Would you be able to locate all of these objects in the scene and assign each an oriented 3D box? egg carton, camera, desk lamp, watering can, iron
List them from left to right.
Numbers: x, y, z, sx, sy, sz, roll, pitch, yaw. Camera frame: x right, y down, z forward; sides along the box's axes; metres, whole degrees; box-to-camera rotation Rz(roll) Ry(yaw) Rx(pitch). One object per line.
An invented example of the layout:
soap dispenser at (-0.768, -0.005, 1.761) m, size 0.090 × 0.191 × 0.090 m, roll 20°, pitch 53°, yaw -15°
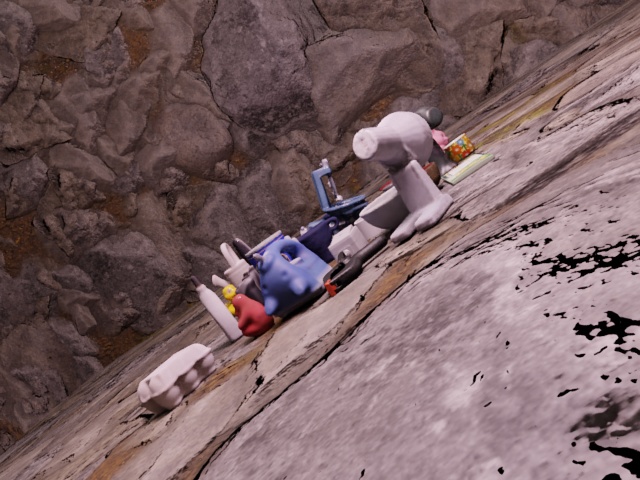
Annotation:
egg carton at (-0.272, 0.262, 1.090) m, size 0.107 × 0.069 × 0.151 m, roll -31°, pitch 7°, yaw 41°
watering can at (-0.263, 0.098, 1.826) m, size 0.173 × 0.194 × 0.100 m, roll -37°, pitch 6°, yaw -17°
camera at (-0.141, 0.103, 1.518) m, size 0.143 × 0.101 × 0.136 m, roll -40°, pitch 7°, yaw -40°
iron at (-0.055, 0.053, 1.177) m, size 0.118 × 0.141 × 0.259 m, roll -33°, pitch 6°, yaw 20°
desk lamp at (0.158, -0.134, 1.093) m, size 0.117 × 0.213 × 0.204 m, roll -31°, pitch 7°, yaw 36°

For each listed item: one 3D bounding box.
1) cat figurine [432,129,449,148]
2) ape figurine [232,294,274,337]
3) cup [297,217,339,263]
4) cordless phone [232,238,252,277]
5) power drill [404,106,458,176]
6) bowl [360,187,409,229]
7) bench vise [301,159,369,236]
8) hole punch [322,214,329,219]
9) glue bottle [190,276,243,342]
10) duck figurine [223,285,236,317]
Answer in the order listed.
cat figurine at (0.349, -0.279, 1.711) m, size 0.067 × 0.118 × 0.128 m, roll -31°, pitch 7°, yaw 41°
ape figurine at (-0.141, 0.148, 1.150) m, size 0.078 × 0.092 × 0.076 m, roll -40°, pitch 7°, yaw -38°
cup at (0.013, 0.005, 1.434) m, size 0.117 × 0.095 × 0.091 m, roll -35°, pitch 5°, yaw 6°
cordless phone at (-0.198, 0.072, 1.696) m, size 0.094 × 0.185 × 0.147 m, roll -38°, pitch 6°, yaw -23°
power drill at (0.265, -0.256, 1.533) m, size 0.076 × 0.208 × 0.229 m, roll -38°, pitch 6°, yaw -29°
bowl at (0.171, -0.072, 1.226) m, size 0.167 × 0.075 × 0.167 m, roll -35°, pitch 5°, yaw 4°
bench vise at (0.024, -0.087, 1.503) m, size 0.207 × 0.220 × 0.121 m, roll -36°, pitch 5°, yaw -7°
hole punch at (0.071, -0.059, 1.658) m, size 0.101 × 0.091 × 0.108 m, roll -37°, pitch 5°, yaw -16°
glue bottle at (-0.236, 0.151, 1.284) m, size 0.037 × 0.173 × 0.078 m, roll -37°, pitch 6°, yaw -19°
duck figurine at (-0.254, 0.174, 1.687) m, size 0.104 × 0.086 × 0.078 m, roll -31°, pitch 7°, yaw 42°
